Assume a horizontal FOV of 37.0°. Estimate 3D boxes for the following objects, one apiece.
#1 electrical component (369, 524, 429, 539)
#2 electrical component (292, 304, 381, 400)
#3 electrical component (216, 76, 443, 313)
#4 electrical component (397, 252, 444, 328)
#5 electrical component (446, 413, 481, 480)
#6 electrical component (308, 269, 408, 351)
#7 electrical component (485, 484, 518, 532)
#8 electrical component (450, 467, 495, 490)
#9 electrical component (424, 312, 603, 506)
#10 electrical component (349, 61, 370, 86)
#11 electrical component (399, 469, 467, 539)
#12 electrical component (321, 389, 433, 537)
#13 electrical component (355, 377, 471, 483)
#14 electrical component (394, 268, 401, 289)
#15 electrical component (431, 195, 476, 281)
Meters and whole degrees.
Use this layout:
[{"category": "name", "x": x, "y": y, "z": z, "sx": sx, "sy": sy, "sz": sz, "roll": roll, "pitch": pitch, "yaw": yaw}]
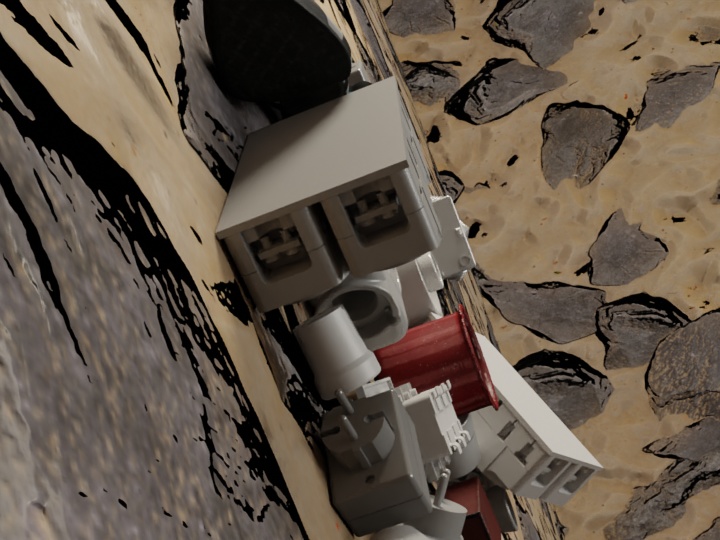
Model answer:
[{"category": "electrical component", "x": 0.019, "y": 0.163, "z": 0.568, "sx": 0.062, "sy": 0.043, "sz": 0.043, "roll": -34, "pitch": 103, "yaw": -81}, {"category": "electrical component", "x": -0.015, "y": 0.048, "z": 0.643, "sx": 0.046, "sy": 0.040, "sz": 0.040, "roll": 63, "pitch": 9, "yaw": -5}, {"category": "electrical component", "x": -0.015, "y": -0.048, "z": 0.642, "sx": 0.186, "sy": 0.105, "sz": 0.060, "roll": -90, "pitch": 158, "yaw": -67}, {"category": "electrical component", "x": 0.048, "y": 0.009, "z": 1.057, "sx": 0.108, "sy": 0.060, "sz": 0.108, "roll": -21, "pitch": 90, "yaw": -82}, {"category": "electrical component", "x": 0.074, "y": 0.147, "z": 0.925, "sx": 0.055, "sy": 0.055, "sz": 0.047, "roll": -91, "pitch": 163, "yaw": -66}, {"category": "electrical component", "x": -0.006, "y": 0.011, "z": 0.733, "sx": 0.059, "sy": 0.054, "sz": 0.095, "roll": -102, "pitch": 168, "yaw": -47}, {"category": "electrical component", "x": 0.108, "y": 0.219, "z": 0.961, "sx": 0.045, "sy": 0.055, "sz": 0.045, "roll": -20, "pitch": 90, "yaw": -82}, {"category": "electrical component", "x": 0.105, "y": 0.206, "z": 1.016, "sx": 0.062, "sy": 0.043, "sz": 0.043, "roll": 56, "pitch": 16, "yaw": -51}, {"category": "electrical component", "x": 0.126, "y": 0.132, "z": 1.005, "sx": 0.105, "sy": 0.060, "sz": 0.186, "roll": 25, "pitch": 20, "yaw": -50}, {"category": "electrical component", "x": -0.029, "y": -0.177, "z": 0.993, "sx": 0.047, "sy": 0.066, "sz": 0.076, "roll": -88, "pitch": 156, "yaw": -69}, {"category": "electrical component", "x": 0.042, "y": 0.159, "z": 0.649, "sx": 0.077, "sy": 0.043, "sz": 0.079, "roll": 14, "pitch": 92, "yaw": -80}, {"category": "electrical component", "x": 0.002, "y": 0.097, "z": 0.603, "sx": 0.065, "sy": 0.047, "sz": 0.076, "roll": -101, "pitch": 168, "yaw": -48}, {"category": "electrical component", "x": 0.035, "y": 0.109, "z": 0.733, "sx": 0.121, "sy": 0.063, "sz": 0.078, "roll": 17, "pitch": 52, "yaw": -80}, {"category": "electrical component", "x": 0.000, "y": 0.000, "z": 0.821, "sx": 0.055, "sy": 0.047, "sz": 0.055, "roll": -20, "pitch": 90, "yaw": -82}, {"category": "electrical component", "x": 0.072, "y": -0.028, "z": 1.177, "sx": 0.048, "sy": 0.100, "sz": 0.099, "roll": 161, "pitch": -92, "yaw": -86}]
